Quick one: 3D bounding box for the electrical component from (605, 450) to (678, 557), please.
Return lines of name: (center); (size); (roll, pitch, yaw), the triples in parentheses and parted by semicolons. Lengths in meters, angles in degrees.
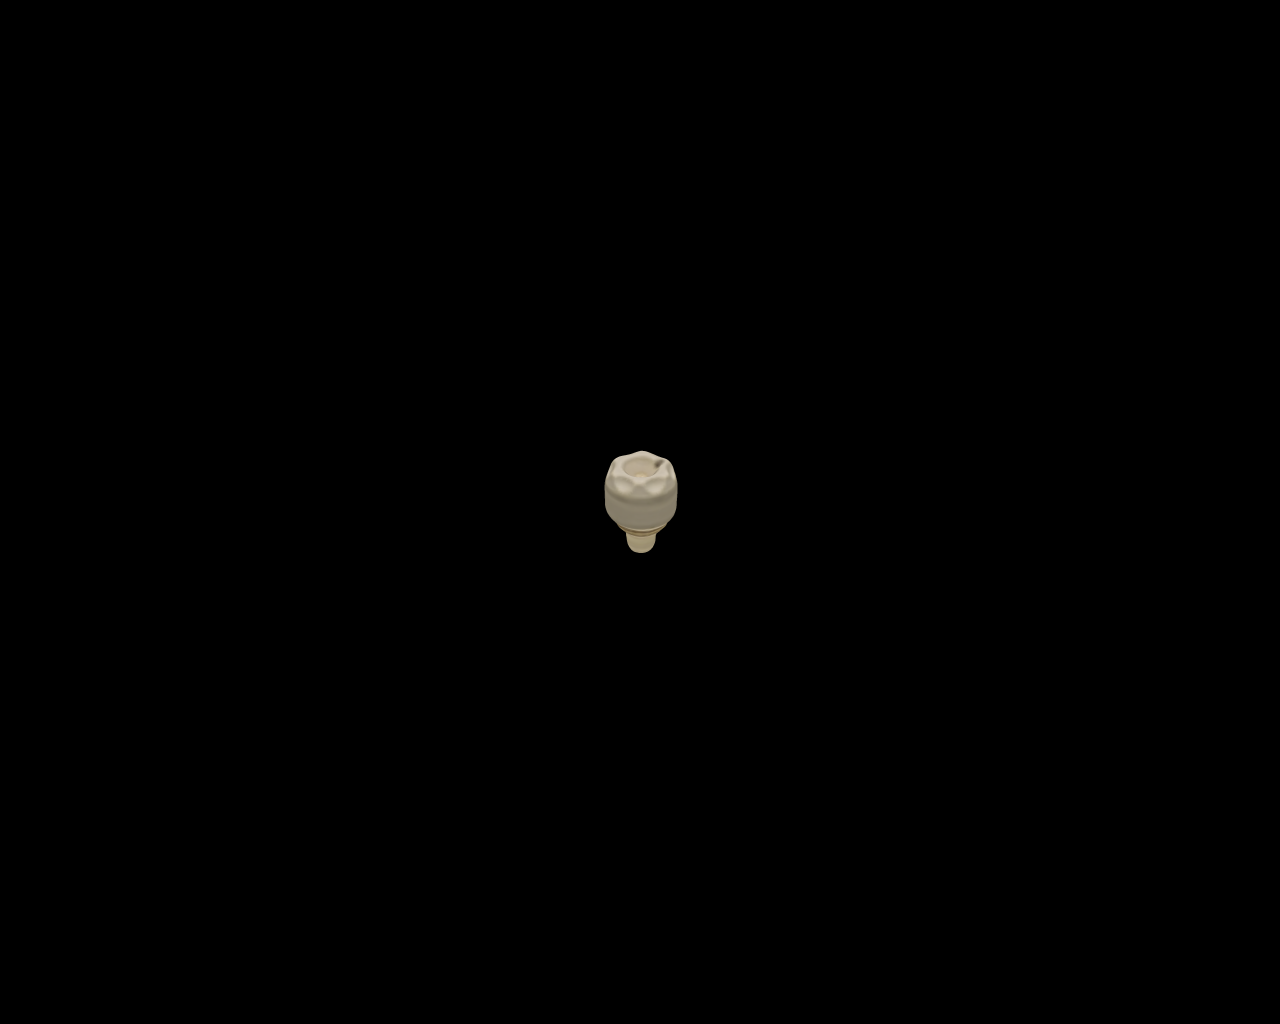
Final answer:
electrical component: (0.001, -0.003, 0.650); (0.043, 0.062, 0.043); (0, 34, 0)
